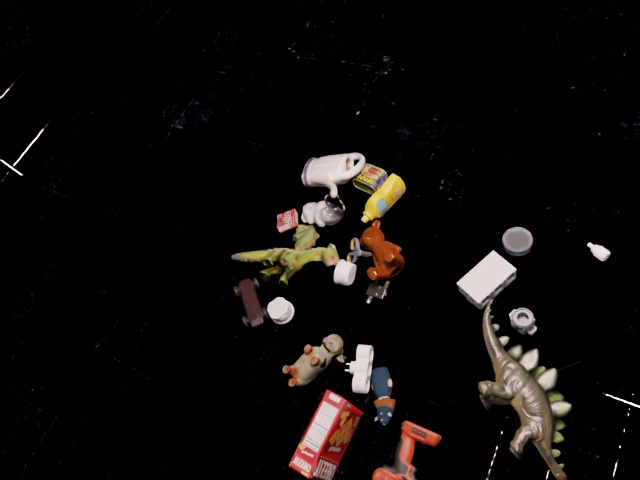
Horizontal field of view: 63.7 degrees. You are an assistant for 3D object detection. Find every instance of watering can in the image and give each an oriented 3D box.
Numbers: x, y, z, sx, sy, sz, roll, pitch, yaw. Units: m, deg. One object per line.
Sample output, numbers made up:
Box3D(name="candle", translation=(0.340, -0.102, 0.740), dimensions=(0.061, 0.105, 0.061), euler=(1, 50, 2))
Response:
Box3D(name="watering can", translation=(0.032, -0.233, 1.843), dimensions=(0.224, 0.102, 0.355), euler=(-4, 28, 28))

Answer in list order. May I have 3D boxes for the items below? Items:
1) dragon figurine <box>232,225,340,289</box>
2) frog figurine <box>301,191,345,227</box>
Box3D(name="dragon figurine", translation=(-0.108, 0.034, 1.808), dimensions=(0.413, 0.119, 0.247), euler=(18, 51, 36))
Box3D(name="frog figurine", translation=(0.006, -0.092, 1.828), dimensions=(0.157, 0.121, 0.141), euler=(-39, 23, 29))
